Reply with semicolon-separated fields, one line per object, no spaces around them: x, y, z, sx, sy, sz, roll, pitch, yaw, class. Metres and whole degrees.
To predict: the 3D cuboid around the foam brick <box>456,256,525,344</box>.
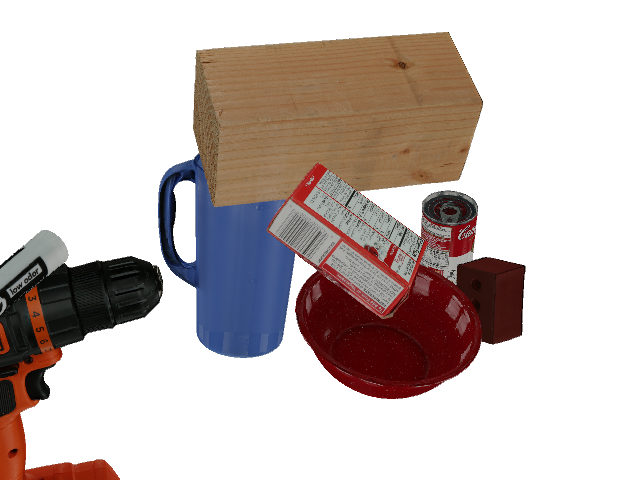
0.176;0.062;1.108;0.051;0.078;0.053;-14;20;-42;foam brick

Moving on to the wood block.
0.010;-0.098;0.843;0.206;0.091;0.090;-7;-38;-14;wood block

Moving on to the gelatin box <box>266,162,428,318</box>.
0.018;-0.001;0.639;0.089;0.030;0.073;37;24;-2;gelatin box

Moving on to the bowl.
0.056;0.085;0.928;0.162;0.055;0.162;5;40;-4;bowl

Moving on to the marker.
-0.162;0.036;0.485;0.020;0.020;0.121;0;34;39;marker

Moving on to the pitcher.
-0.101;0.013;1.278;0.149;0.243;0.144;21;27;31;pitcher

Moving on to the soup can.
0.155;0.000;1.312;0.068;0.102;0.068;0;37;0;soup can

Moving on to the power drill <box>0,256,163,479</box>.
-0.180;0.105;0.689;0.184;0.188;0.057;-12;26;-9;power drill
